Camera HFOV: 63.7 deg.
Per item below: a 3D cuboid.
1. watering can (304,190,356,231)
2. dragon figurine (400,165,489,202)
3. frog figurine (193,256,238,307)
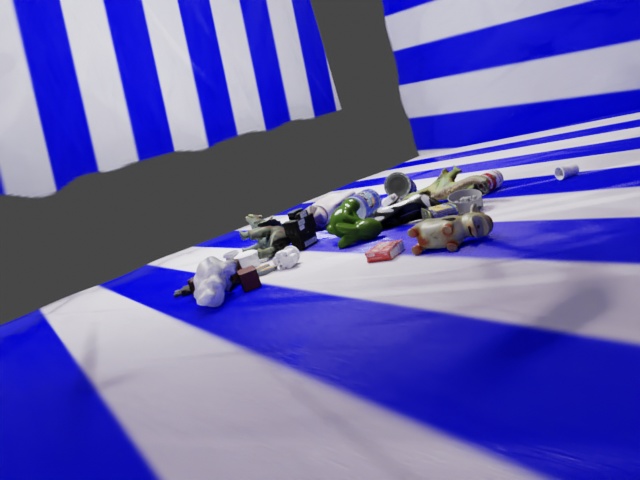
[{"bbox_3d":[0.006,-0.106,2.098,0.228,0.104,0.343,-33,2,-41],"label":"watering can"},{"bbox_3d":[0.388,-0.154,1.739,0.243,0.122,0.410,-26,3,-3],"label":"dragon figurine"},{"bbox_3d":[-0.297,0.122,1.373,0.135,0.123,0.162,-50,-1,34],"label":"frog figurine"}]
